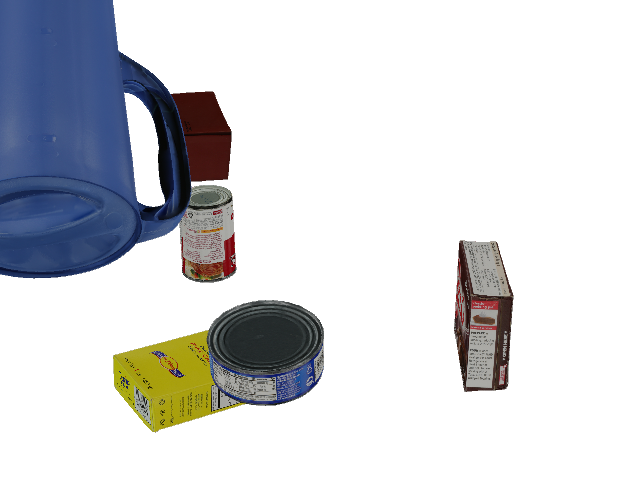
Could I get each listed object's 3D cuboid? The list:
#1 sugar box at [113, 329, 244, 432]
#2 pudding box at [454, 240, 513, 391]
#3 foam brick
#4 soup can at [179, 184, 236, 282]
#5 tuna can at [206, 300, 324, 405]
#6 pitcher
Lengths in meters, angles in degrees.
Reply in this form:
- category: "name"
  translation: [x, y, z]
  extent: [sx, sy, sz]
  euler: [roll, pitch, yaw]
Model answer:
- category: "sugar box"
  translation: [-0.108, 0.129, 1.067]
  extent: [0.175, 0.048, 0.093]
  euler: [-16, 32, -29]
- category: "pudding box"
  translation: [0.136, 0.062, 0.901]
  extent: [0.039, 0.090, 0.113]
  euler: [-1, 23, 1]
- category: "foam brick"
  translation: [-0.117, -0.097, 0.990]
  extent: [0.053, 0.051, 0.078]
  euler: [-5, 37, -17]
- category: "soup can"
  translation: [-0.139, -0.009, 1.306]
  extent: [0.068, 0.102, 0.068]
  euler: [0, 26, 0]
- category: "tuna can"
  translation: [-0.040, 0.082, 0.785]
  extent: [0.086, 0.034, 0.086]
  euler: [-1, 33, 1]
- category: "pitcher"
  translation: [-0.192, -0.103, 0.776]
  extent: [0.145, 0.243, 0.149]
  euler: [-18, -31, 17]
